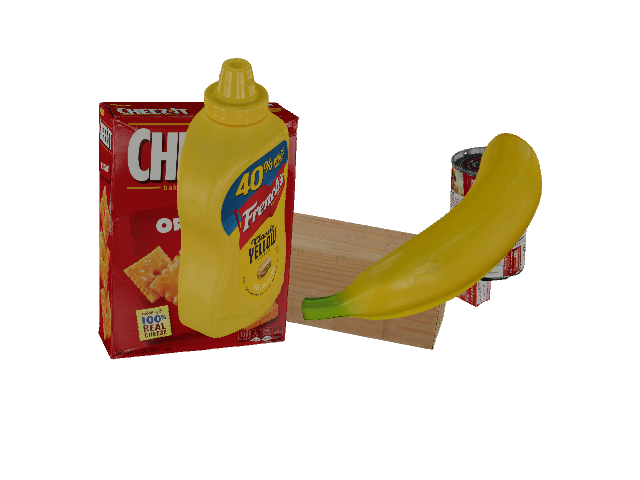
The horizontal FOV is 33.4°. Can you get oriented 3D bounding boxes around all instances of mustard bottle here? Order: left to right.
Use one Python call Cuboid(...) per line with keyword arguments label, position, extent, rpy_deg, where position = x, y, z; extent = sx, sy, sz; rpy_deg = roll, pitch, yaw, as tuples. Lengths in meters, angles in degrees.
Cuboid(label="mustard bottle", position=(-0.058, -0.033, 0.718), extent=(0.058, 0.192, 0.096), rpy_deg=(23, 40, 24))

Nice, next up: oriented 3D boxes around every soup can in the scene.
Cuboid(label="soup can", position=(0.149, -0.023, 0.940), extent=(0.068, 0.102, 0.068), rpy_deg=(-2, 24, 1))

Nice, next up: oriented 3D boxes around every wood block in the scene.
Cuboid(label="wood block", position=(0.026, 0.037, 1.097), extent=(0.206, 0.091, 0.090), rpy_deg=(11, 22, 11))

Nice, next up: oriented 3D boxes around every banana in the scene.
Cuboid(label="banana", position=(0.074, -0.011, 0.564), extent=(0.070, 0.037, 0.197), rpy_deg=(20, 40, 34))

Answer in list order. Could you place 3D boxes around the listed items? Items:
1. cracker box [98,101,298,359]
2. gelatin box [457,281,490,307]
Cuboid(label="cracker box", position=(-0.109, -0.010, 0.936), extent=(0.164, 0.214, 0.072), rpy_deg=(-3, 19, -21))
Cuboid(label="gelatin box", position=(0.172, 0.026, 1.296), extent=(0.030, 0.089, 0.073), rpy_deg=(-23, 34, -34))
